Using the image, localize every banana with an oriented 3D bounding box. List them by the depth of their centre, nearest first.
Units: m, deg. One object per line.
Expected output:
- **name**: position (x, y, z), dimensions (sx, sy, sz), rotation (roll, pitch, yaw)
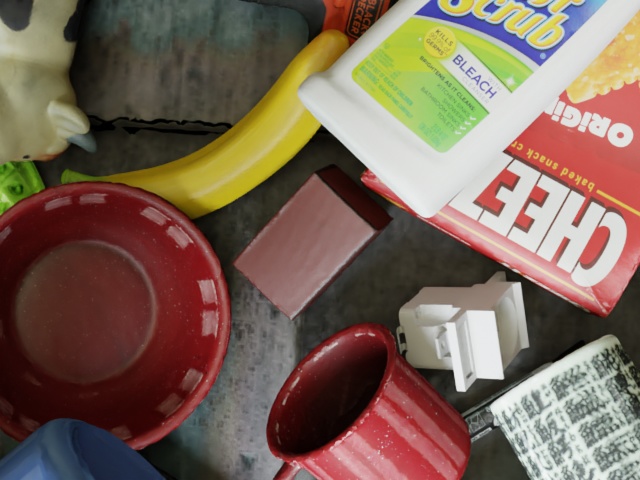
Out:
- **banana**: position (-0.057, -0.055, 0.640), dimensions (0.198, 0.069, 0.037), rotation (-27, 52, 15)

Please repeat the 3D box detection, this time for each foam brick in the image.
- **foam brick**: position (-0.004, 0.001, 0.636), dimensions (0.051, 0.053, 0.078), rotation (44, 107, 3)

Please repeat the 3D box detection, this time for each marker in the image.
- **marker**: position (0.117, 0.097, 0.649), dimensions (0.121, 0.020, 0.020), rotation (-32, 87, 3)

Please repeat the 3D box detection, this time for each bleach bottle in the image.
- **bleach bottle**: position (0.109, -0.133, 0.561), dimensions (0.102, 0.068, 0.251), rotation (44, 93, 7)

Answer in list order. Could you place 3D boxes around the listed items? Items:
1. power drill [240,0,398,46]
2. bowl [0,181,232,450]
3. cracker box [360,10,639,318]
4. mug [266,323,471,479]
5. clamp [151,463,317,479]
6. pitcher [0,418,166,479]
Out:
- **power drill**: position (-0.022, -0.184, 0.605), dimensions (0.188, 0.057, 0.185), rotation (25, 134, 10)
- **bowl**: position (-0.137, 0.045, 0.638), dimensions (0.162, 0.055, 0.162), rotation (-1, 92, -19)
- **cracker box**: position (0.145, -0.086, 0.623), dimensions (0.164, 0.072, 0.214), rotation (30, 92, 6)
- **mug**: position (0.023, 0.116, 0.598), dimensions (0.117, 0.093, 0.081), rotation (-49, 114, -8)
- **clamp**: position (-0.041, 0.186, 0.651), dimensions (0.164, 0.036, 0.210), rotation (-13, 88, 1)
- **pitcher**: position (-0.158, 0.179, 0.418), dimensions (0.243, 0.145, 0.149), rotation (-43, 101, -1)
